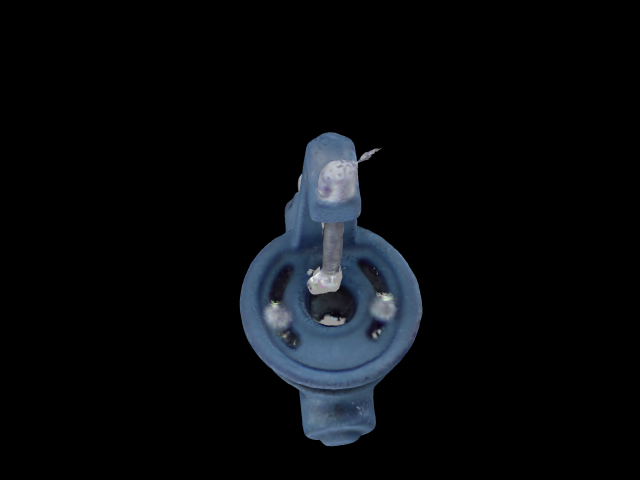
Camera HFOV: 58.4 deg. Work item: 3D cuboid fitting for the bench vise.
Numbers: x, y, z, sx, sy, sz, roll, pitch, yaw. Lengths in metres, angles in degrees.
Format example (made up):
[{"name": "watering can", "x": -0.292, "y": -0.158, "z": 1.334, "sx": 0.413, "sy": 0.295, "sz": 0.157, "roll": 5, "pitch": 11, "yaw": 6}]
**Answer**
[{"name": "bench vise", "x": -0.007, "y": 0.005, "z": 0.397, "sx": 0.122, "sy": 0.220, "sz": 0.207, "roll": -17, "pitch": 46, "yaw": -17}]
